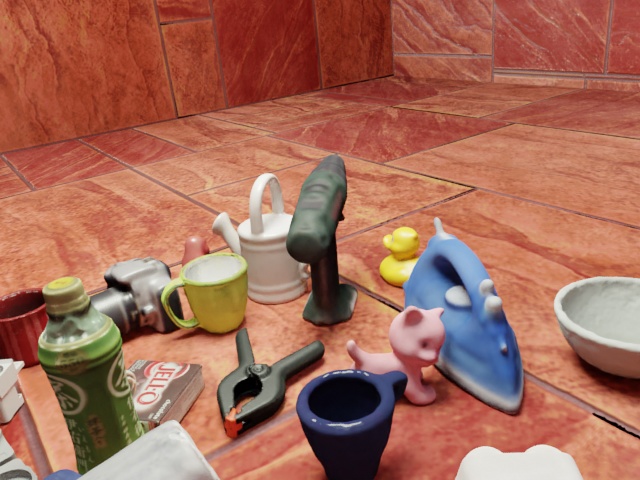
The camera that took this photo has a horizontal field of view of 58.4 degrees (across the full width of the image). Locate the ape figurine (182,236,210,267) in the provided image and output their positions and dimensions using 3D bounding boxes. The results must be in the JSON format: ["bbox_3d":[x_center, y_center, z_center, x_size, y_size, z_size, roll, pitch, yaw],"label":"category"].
[{"bbox_3d":[-0.199,0.036,0.950,0.077,0.092,0.076,12,29,36],"label":"ape figurine"}]

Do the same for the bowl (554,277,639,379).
[{"bbox_3d":[0.358,0.110,0.664,0.167,0.075,0.167,-5,23,2],"label":"bowl"}]

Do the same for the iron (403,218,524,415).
[{"bbox_3d":[0.182,0.076,0.701,0.118,0.141,0.258,-9,23,-7],"label":"iron"}]

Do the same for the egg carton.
[{"bbox_3d":[0.162,0.225,0.444,0.107,0.069,0.150,-4,23,5],"label":"egg carton"}]

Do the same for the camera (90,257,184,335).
[{"bbox_3d":[-0.291,0.084,0.846,0.137,0.101,0.142,-23,28,-35],"label":"camera"}]

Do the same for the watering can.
[{"bbox_3d":[-0.085,-0.007,0.892,0.173,0.194,0.101,-5,23,2],"label":"watering can"}]

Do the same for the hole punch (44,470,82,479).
[{"bbox_3d":[-0.190,0.247,0.450,0.101,0.091,0.109,1,24,15],"label":"hole punch"}]

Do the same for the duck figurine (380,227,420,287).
[{"bbox_3d":[0.140,0.023,0.907,0.078,0.086,0.104,-25,29,-38],"label":"duck figurine"}]

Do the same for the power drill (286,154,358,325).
[{"bbox_3d":[0.008,0.003,0.828,0.075,0.209,0.230,-1,23,12],"label":"power drill"}]

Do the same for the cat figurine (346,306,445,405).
[{"bbox_3d":[0.088,0.123,0.642,0.128,0.118,0.067,-10,23,-10],"label":"cat figurine"}]

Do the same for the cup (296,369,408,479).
[{"bbox_3d":[0.037,0.181,0.547,0.118,0.095,0.091,-20,26,-29],"label":"cup"}]

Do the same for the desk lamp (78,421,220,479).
[{"bbox_3d":[-0.121,0.221,0.336,0.204,0.214,0.117,-20,26,-29],"label":"desk lamp"}]
